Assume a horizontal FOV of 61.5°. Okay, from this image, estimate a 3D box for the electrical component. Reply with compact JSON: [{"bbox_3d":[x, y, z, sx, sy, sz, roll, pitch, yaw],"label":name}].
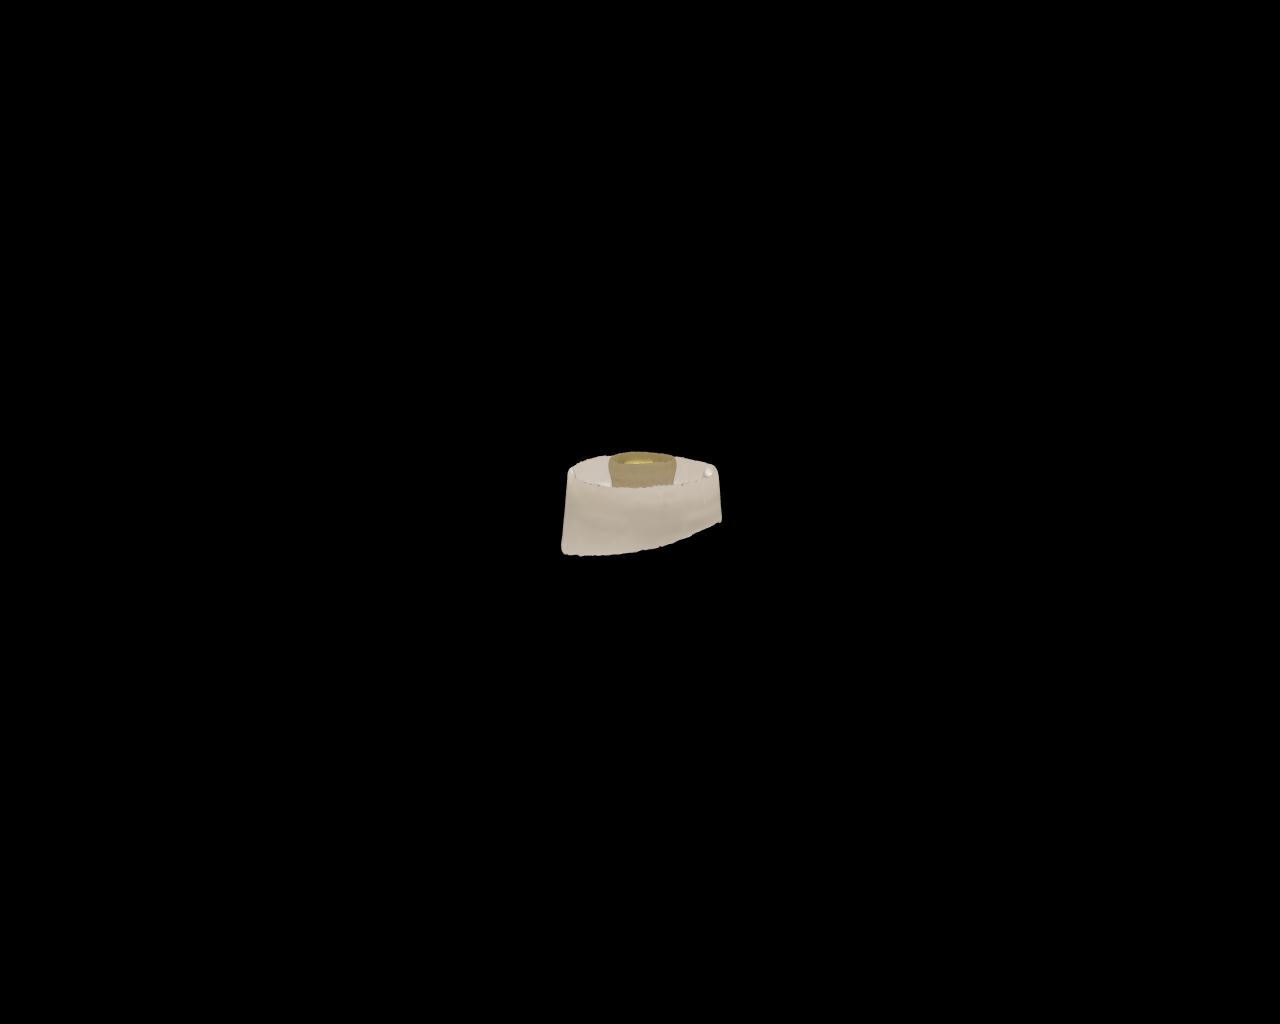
[{"bbox_3d":[0.001,-0.003,0.650,0.099,0.064,0.099,0,16,0],"label":"electrical component"}]
